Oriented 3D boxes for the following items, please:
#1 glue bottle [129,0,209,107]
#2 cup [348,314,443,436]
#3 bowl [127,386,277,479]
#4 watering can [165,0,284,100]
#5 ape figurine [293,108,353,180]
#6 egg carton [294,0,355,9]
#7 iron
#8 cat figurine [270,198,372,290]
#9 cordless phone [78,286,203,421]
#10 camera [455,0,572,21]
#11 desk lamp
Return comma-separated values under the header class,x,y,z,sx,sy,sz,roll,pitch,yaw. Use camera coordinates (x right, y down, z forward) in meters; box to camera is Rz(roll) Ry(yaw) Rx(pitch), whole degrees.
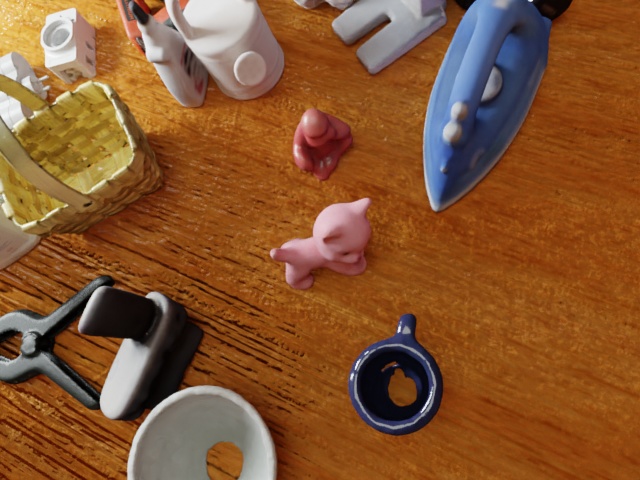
class,x,y,z,sx,sy,sz,roll,pitch,yaw
glue bottle,-0.192,-0.241,0.723,0.037,0.173,0.078,-2,74,13
cup,0.084,0.139,0.593,0.091,0.095,0.118,8,77,16
bowl,-0.116,0.245,0.622,0.167,0.075,0.167,-3,74,12
watering can,-0.112,-0.258,0.698,0.172,0.194,0.101,36,85,20
ape figurine,-0.002,-0.125,0.689,0.077,0.092,0.076,-17,71,8
egg carton,0.014,-0.383,0.769,0.107,0.069,0.150,6,76,15
iron,0.173,-0.167,0.633,0.118,0.142,0.258,19,80,18
cat figurine,0.006,0.002,0.638,0.127,0.118,0.067,-18,71,8
cordless phone,-0.219,0.120,0.622,0.094,0.185,0.148,16,79,17
camera,0.234,-0.329,0.686,0.143,0.101,0.137,-18,71,8
desk lamp,0.102,-0.330,0.657,0.203,0.214,0.117,-37,70,1
